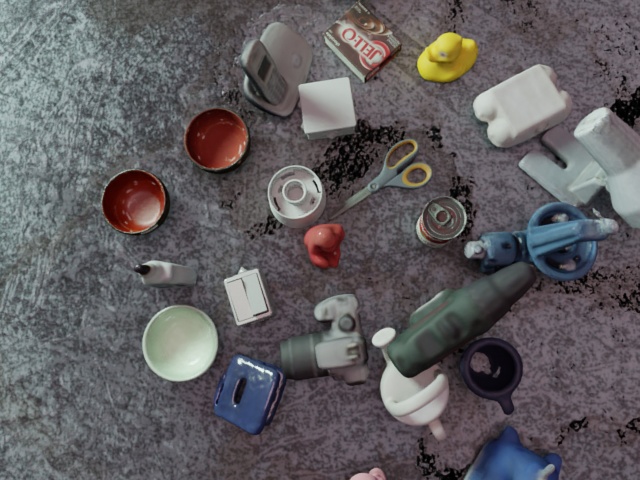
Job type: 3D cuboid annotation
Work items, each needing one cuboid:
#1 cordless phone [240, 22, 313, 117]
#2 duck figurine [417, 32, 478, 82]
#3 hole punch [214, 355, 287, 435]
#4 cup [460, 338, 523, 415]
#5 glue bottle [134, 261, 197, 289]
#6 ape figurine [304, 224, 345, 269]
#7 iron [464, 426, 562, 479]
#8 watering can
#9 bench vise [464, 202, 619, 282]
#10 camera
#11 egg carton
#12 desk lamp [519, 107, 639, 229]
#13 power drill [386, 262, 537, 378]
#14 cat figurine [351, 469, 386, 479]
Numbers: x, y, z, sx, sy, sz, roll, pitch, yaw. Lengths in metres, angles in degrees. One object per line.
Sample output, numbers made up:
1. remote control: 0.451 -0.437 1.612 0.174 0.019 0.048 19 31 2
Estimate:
1. cordless phone: -0.076 -0.298 0.937 0.094 0.185 0.148 17 83 6
2. duck figurine: 0.220 -0.321 0.973 0.104 0.086 0.077 -18 81 1
3. hole punch: -0.115 0.244 0.908 0.101 0.091 0.109 18 83 6
4. cup: 0.263 0.209 0.889 0.091 0.095 0.118 -22 81 0
5. glue bottle: -0.253 0.053 0.902 0.078 0.173 0.037 -3 81 3
6. ape figurine: 0.009 0.003 0.935 0.078 0.092 0.076 -44 82 -3
7. iron: 0.264 0.415 0.836 0.118 0.141 0.258 30 84 7
8. watering can: 0.133 0.215 0.846 0.172 0.194 0.101 38 86 8
9. bench vise: 0.332 0.014 0.851 0.207 0.220 0.121 -23 81 0
10. camera: 0.004 0.165 0.907 0.136 0.101 0.143 -10 81 2
11. egg carton: 0.340 -0.223 0.961 0.150 0.069 0.107 -29 81 -1
12. desk lamp: 0.432 -0.108 0.866 0.203 0.213 0.118 40 86 8
13. power drill: 0.199 0.115 0.849 0.229 0.208 0.075 -37 81 -2
14. cat figurine: 0.082 0.400 0.860 0.067 0.118 0.128 -34 81 -2
